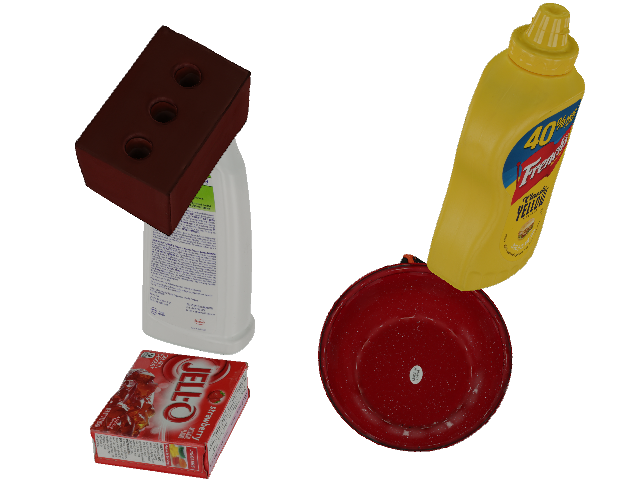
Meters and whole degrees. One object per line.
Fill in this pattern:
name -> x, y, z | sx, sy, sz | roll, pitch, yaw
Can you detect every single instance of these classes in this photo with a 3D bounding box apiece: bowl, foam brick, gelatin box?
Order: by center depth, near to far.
foam brick -> -0.076, -0.053, 0.523 | 0.053, 0.078, 0.051 | 29, -19, 5
gelatin box -> -0.091, 0.105, 0.662 | 0.073, 0.030, 0.089 | 6, 29, 13
bowl -> 0.076, 0.101, 0.864 | 0.162, 0.162, 0.055 | 0, 7, 6

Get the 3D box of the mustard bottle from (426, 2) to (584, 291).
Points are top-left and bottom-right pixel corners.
mustard bottle -> 0.124, -0.062, 0.681 | 0.096, 0.192, 0.058 | -29, 52, -37

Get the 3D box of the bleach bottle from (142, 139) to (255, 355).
bleach bottle -> -0.100, -0.031, 0.913 | 0.103, 0.251, 0.068 | 11, 24, 12

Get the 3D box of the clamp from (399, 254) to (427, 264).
clamp -> 0.126, 0.083, 1.148 | 0.120, 0.171, 0.039 | 3, -44, -8
